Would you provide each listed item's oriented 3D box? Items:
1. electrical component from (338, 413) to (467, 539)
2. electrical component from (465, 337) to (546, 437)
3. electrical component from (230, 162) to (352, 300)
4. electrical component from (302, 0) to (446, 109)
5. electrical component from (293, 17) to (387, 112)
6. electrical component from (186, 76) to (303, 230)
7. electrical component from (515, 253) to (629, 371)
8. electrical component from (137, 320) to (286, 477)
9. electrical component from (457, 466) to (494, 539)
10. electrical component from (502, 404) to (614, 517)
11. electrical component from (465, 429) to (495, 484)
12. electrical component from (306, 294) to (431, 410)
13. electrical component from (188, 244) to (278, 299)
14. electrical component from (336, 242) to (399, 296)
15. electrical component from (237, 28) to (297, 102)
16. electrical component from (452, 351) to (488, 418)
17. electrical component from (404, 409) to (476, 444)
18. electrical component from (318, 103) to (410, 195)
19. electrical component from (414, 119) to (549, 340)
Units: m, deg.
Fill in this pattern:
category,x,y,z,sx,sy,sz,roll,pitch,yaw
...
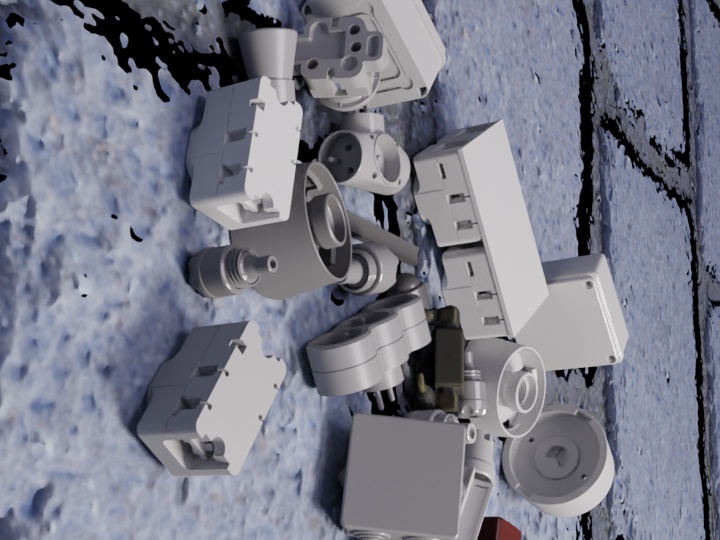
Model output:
category,x,y,z,sx,sy,sz,roll,pitch,yaw
electrical component,0.033,0.163,0.828,0.048,0.100,0.099,92,4,-65
electrical component,0.139,0.116,1.062,0.099,0.064,0.099,-7,100,-49
electrical component,-0.047,-0.031,0.796,0.099,0.064,0.099,-12,90,-72
electrical component,0.014,-0.199,0.896,0.113,0.078,0.057,57,42,-34
electrical component,-0.015,-0.161,0.849,0.057,0.078,0.058,58,33,-68
electrical component,-0.080,-0.078,0.736,0.050,0.056,0.089,34,55,-50
electrical component,0.216,0.047,1.138,0.056,0.109,0.108,-51,126,-53
electrical component,-0.095,0.081,0.677,0.050,0.056,0.089,59,38,-33
electrical component,0.053,0.219,0.871,0.063,0.079,0.121,92,18,-44
electrical component,0.205,0.197,1.091,0.060,0.108,0.108,51,42,-48
electrical component,0.107,0.176,0.998,0.040,0.040,0.046,53,36,-38
electrical component,0.013,0.074,0.856,0.138,0.052,0.073,-30,108,-56
electrical component,-0.082,0.000,0.710,0.035,0.061,0.035,19,67,-55
electrical component,0.000,0.000,0.861,0.062,0.043,0.043,-9,91,-57
electrical component,-0.066,-0.141,0.790,0.044,0.044,0.065,-8,95,-58
electrical component,0.101,0.107,1.009,0.035,0.035,0.061,22,62,-55
electrical component,0.068,0.141,0.921,0.043,0.062,0.043,19,67,-56
electrical component,0.003,-0.105,0.889,0.077,0.044,0.079,7,77,-58
electrical component,0.116,-0.038,1.040,0.105,0.060,0.186,-39,116,-54
